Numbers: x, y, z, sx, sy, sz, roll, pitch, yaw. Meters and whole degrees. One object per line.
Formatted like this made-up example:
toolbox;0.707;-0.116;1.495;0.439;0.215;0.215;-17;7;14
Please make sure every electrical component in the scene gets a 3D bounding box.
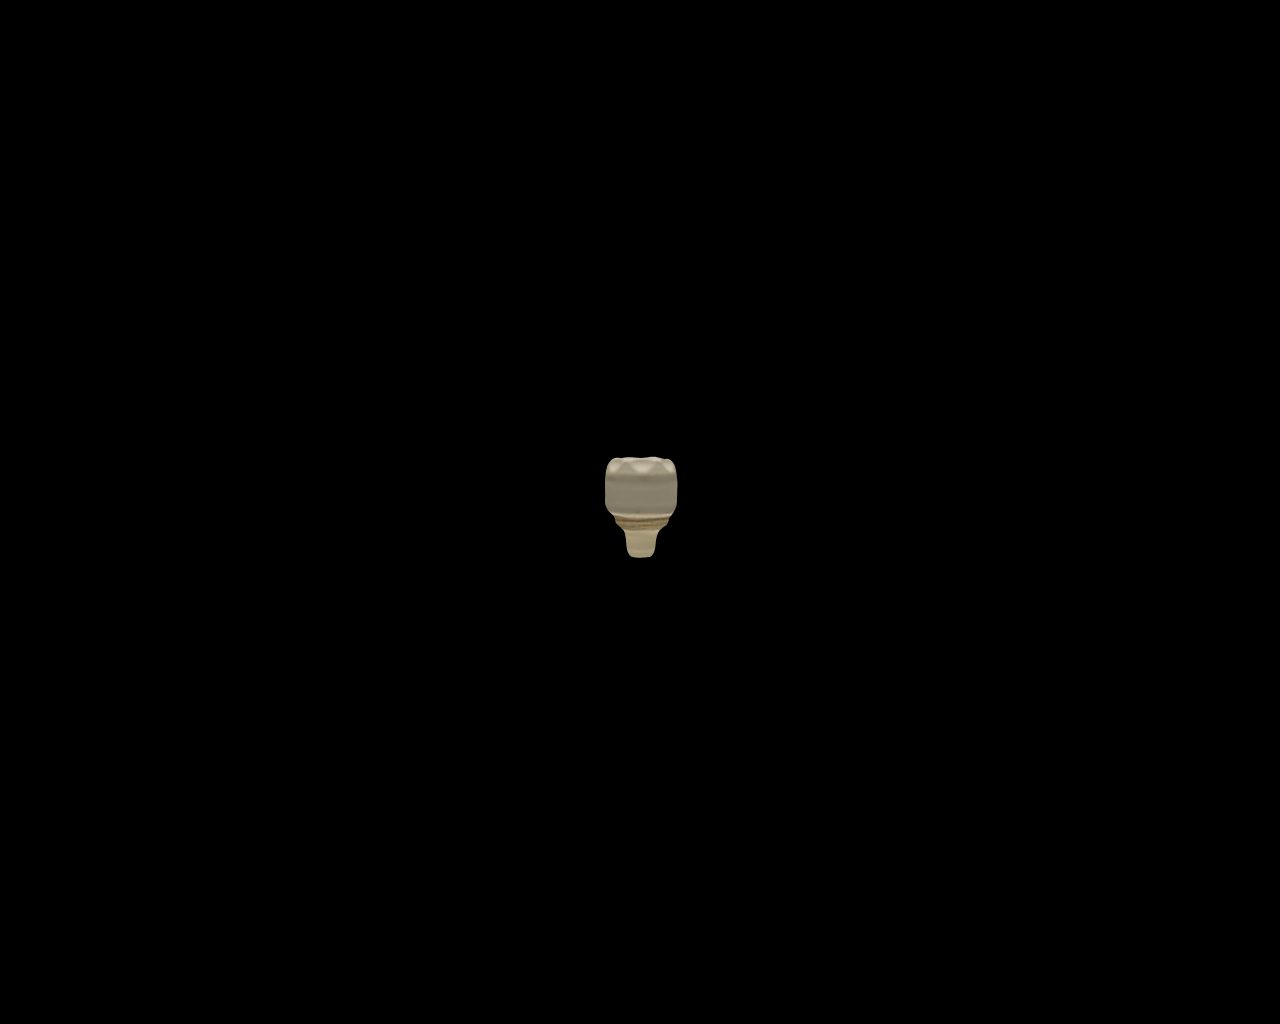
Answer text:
electrical component;0.001;-0.003;0.650;0.043;0.062;0.043;0;4;0
